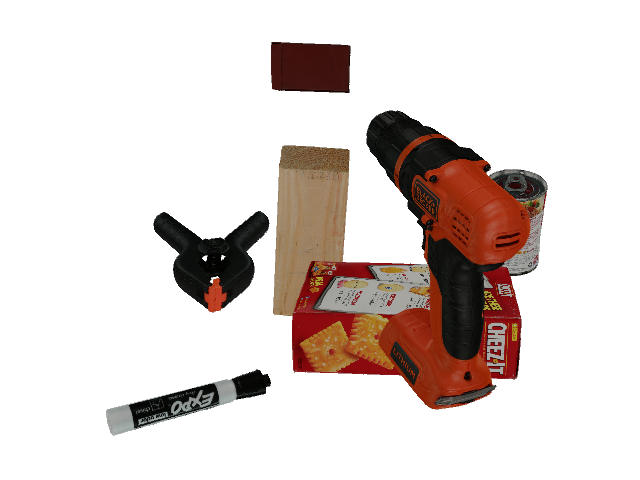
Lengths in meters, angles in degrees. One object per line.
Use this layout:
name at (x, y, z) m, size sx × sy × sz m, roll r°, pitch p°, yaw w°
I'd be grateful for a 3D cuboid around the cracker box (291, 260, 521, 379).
cracker box at (0.086, 0.078, 1.071) m, size 0.214 × 0.072 × 0.164 m, roll 2°, pitch 16°, yaw 5°

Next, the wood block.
wood block at (-0.013, -0.012, 1.398) m, size 0.090 × 0.206 × 0.091 m, roll 4°, pitch 25°, yaw 0°

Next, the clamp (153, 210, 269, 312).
clamp at (-0.098, 0.013, 1.072) m, size 0.120 × 0.039 × 0.171 m, roll -11°, pitch 33°, yaw -11°

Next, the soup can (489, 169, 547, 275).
soup can at (0.217, -0.020, 1.202) m, size 0.068 × 0.102 × 0.068 m, roll -1°, pitch 33°, yaw 1°

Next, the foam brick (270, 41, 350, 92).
foam brick at (-0.011, -0.186, 1.149) m, size 0.078 × 0.051 × 0.053 m, roll 0°, pitch 11°, yaw -13°

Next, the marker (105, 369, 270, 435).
marker at (-0.093, 0.115, 0.769) m, size 0.121 × 0.020 × 0.020 m, roll -13°, pitch 4°, yaw -20°

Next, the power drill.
power drill at (0.081, 0.014, 0.783) m, size 0.057 × 0.188 × 0.185 m, roll -12°, pitch 33°, yaw -18°
